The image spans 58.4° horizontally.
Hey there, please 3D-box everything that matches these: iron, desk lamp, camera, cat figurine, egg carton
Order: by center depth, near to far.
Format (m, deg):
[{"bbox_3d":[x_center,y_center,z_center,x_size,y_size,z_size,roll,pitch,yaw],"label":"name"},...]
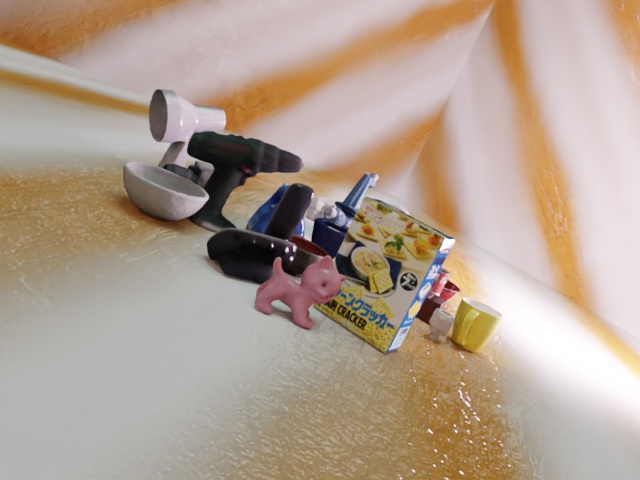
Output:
[{"bbox_3d":[-0.023,0.068,0.892,0.128,0.118,0.067,22,12,-15],"label":"cat figurine"},{"bbox_3d":[-0.288,-0.134,1.282,0.137,0.101,0.142,19,13,-29],"label":"camera"},{"bbox_3d":[-0.091,-0.066,1.292,0.119,0.141,0.257,21,12,-20],"label":"iron"},{"bbox_3d":[-0.327,-0.238,1.379,0.204,0.213,0.117,15,15,-42],"label":"desk lamp"},{"bbox_3d":[0.021,-0.088,1.811,0.107,0.069,0.150,27,12,10],"label":"egg carton"}]

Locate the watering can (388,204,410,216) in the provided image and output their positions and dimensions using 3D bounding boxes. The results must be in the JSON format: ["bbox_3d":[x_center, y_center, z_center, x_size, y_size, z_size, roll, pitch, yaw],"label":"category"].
[{"bbox_3d":[0.145,0.013,1.305,0.101,0.194,0.172,18,14,-32],"label":"watering can"}]

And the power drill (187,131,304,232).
[{"bbox_3d":[-0.174,-0.117,1.173,0.230,0.208,0.075,22,12,-14],"label":"power drill"}]

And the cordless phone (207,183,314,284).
[{"bbox_3d":[-0.097,-0.025,0.984,0.148,0.185,0.093,15,15,-40],"label":"cordless phone"}]

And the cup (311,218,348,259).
[{"bbox_3d":[0.012,0.005,1.311,0.092,0.095,0.117,22,12,-14],"label":"cup"}]

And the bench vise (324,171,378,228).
[{"bbox_3d":[0.092,-0.085,1.569,0.121,0.220,0.208,27,11,8],"label":"bench vise"}]

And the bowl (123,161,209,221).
[{"bbox_3d":[-0.301,-0.083,1.090,0.167,0.075,0.167,24,11,-5],"label":"bowl"}]
